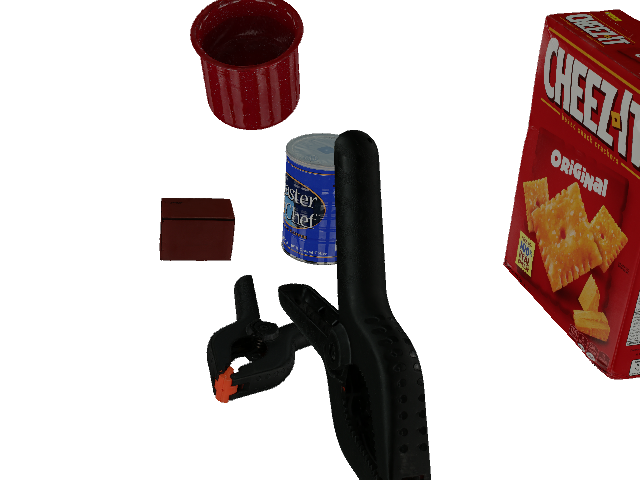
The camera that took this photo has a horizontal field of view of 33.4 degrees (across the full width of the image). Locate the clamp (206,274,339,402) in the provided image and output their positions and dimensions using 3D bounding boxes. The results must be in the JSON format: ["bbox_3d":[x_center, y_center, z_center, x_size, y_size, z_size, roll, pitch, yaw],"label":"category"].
[{"bbox_3d":[-0.060,0.087,0.986,0.120,0.039,0.171,19,29,25],"label":"clamp"}]

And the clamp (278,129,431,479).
[{"bbox_3d":[0.024,0.053,0.608,0.036,0.210,0.165,-3,-44,-19],"label":"clamp"}]

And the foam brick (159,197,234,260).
[{"bbox_3d":[-0.133,-0.012,1.146,0.078,0.051,0.053,1,26,-9],"label":"foam brick"}]

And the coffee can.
[{"bbox_3d":[0.004,-0.054,1.370,0.103,0.140,0.103,3,28,-2],"label":"coffee can"}]

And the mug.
[{"bbox_3d":[-0.060,-0.158,0.912,0.093,0.117,0.081,-2,-37,1],"label":"mug"}]

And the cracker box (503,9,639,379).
[{"bbox_3d":[0.206,-0.034,0.757,0.072,0.214,0.164,-8,32,-17],"label":"cracker box"}]
